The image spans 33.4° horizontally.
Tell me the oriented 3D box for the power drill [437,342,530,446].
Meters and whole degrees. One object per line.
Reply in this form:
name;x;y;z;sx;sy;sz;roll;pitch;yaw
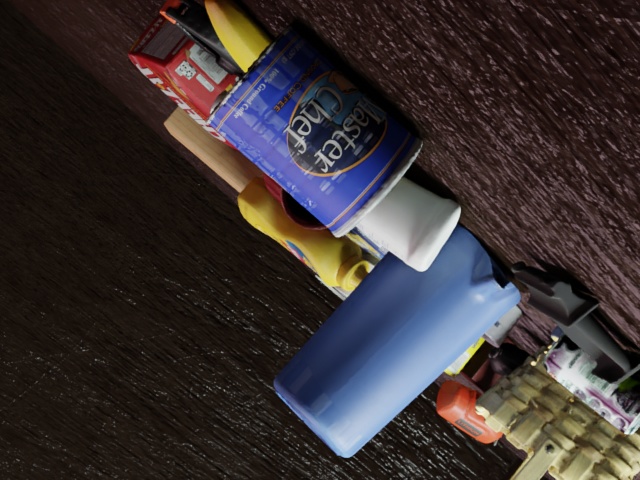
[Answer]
power drill;0.236;0.198;1.353;0.184;0.057;0.188;36;147;-22

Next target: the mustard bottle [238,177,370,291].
mustard bottle;-0.008;0.002;1.233;0.192;0.058;0.096;37;175;33

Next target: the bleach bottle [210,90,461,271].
bleach bottle;0.007;-0.065;0.985;0.251;0.068;0.102;33;177;8

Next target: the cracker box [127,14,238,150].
cracker box;-0.115;-0.165;1.172;0.164;0.072;0.214;43;175;-24

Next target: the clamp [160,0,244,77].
clamp;-0.077;-0.172;1.010;0.171;0.039;0.120;39;171;-14

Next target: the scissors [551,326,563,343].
scissors;0.313;0.156;1.104;0.201;0.016;0.096;41;177;-3

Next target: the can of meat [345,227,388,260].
can of meat;0.053;-0.023;1.253;0.083;0.057;0.102;41;176;-29

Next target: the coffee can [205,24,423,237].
coffee can;-0.004;-0.085;0.843;0.140;0.103;0.103;41;175;-6

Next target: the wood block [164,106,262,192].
wood block;-0.092;-0.111;1.383;0.206;0.090;0.091;40;176;1

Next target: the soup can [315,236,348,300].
soup can;0.050;0.031;1.491;0.068;0.102;0.068;40;176;3

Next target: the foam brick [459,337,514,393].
foam brick;0.225;0.160;1.460;0.053;0.078;0.051;36;175;48

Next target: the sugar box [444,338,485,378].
sugar box;0.155;0.112;1.483;0.048;0.093;0.176;43;175;-31

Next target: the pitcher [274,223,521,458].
pitcher;0.069;0.094;1.070;0.145;0.242;0.149;42;171;24

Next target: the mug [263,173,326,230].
mug;-0.002;-0.067;1.172;0.117;0.093;0.082;3;-161;-24

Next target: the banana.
banana;-0.024;-0.140;0.927;0.197;0.037;0.070;40;159;-6
